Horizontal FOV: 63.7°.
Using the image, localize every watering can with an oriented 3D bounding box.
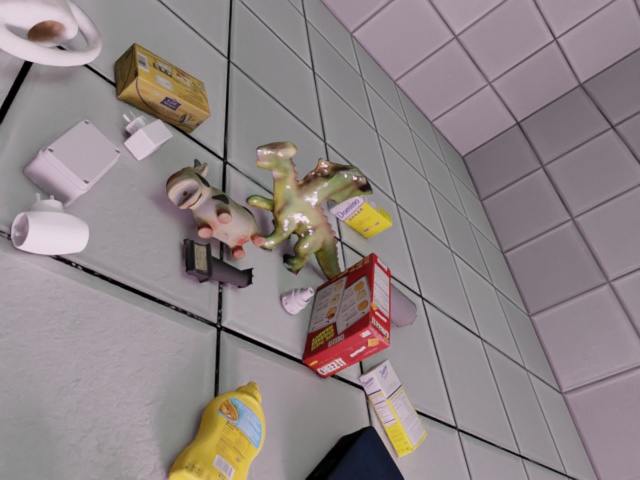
[{"bbox_3d":[-0.472,-0.354,0.735,0.225,0.103,0.350,59,26,5],"label":"watering can"}]

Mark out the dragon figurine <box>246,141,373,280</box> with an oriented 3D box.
[{"bbox_3d":[0.003,-0.054,1.067,0.405,0.240,0.125,38,27,-29],"label":"dragon figurine"}]
